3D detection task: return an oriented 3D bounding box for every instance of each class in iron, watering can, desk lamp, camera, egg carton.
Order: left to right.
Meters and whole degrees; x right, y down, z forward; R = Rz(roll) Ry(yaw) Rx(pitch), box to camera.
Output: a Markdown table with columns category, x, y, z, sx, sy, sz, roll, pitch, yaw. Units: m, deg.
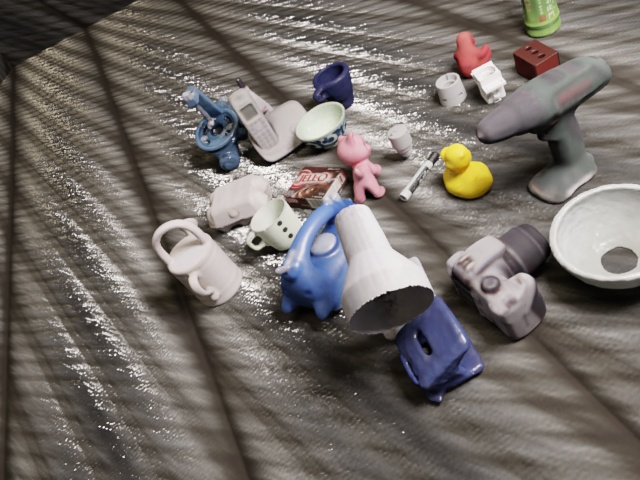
| category | x | y | z | sx | sy | sz | roll | pitch | yaw |
| --- | --- | --- | --- | --- | --- | --- | --- | --- | --- |
| watering can | -0.243 | 0.030 | 1.090 | 0.101 | 0.195 | 0.172 | -42 | 41 | -8 |
| egg carton | -0.175 | -0.079 | 1.244 | 0.150 | 0.070 | 0.107 | -19 | 43 | 17 |
| iron | 0.009 | 0.004 | 0.989 | 0.118 | 0.142 | 0.258 | 5 | 54 | 36 |
| desk lamp | 0.093 | 0.060 | 0.825 | 0.118 | 0.214 | 0.203 | -27 | 42 | 9 |
| camera | 0.267 | 0.041 | 0.814 | 0.137 | 0.101 | 0.142 | -38 | 41 | -4 |

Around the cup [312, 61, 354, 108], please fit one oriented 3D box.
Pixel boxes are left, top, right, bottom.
| category | x | y | z | sx | sy | sz | roll | pitch | yaw |
| --- | --- | --- | --- | --- | --- | --- | --- | --- | --- |
| cup | 0.034 | -0.343 | 1.337 | 0.091 | 0.095 | 0.118 | 14 | 60 | 41 |

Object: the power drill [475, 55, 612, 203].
| category | x | y | z | sx | sy | sz | roll | pitch | yaw |
| --- | --- | --- | --- | --- | --- | --- | --- | --- | --- |
| power drill | 0.348 | -0.160 | 0.869 | 0.230 | 0.209 | 0.075 | -41 | 41 | -7 |

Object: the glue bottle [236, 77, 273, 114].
| category | x | y | z | sx | sy | sz | roll | pitch | yaw |
| --- | --- | --- | --- | --- | --- | --- | --- | --- | --- |
| glue bottle | -0.155 | -0.319 | 1.380 | 0.037 | 0.174 | 0.078 | 5 | 55 | 37 |

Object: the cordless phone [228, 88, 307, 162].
| category | x | y | z | sx | sy | sz | roll | pitch | yaw |
| --- | --- | --- | --- | --- | --- | --- | --- | --- | --- |
| cordless phone | -0.111 | -0.283 | 1.307 | 0.147 | 0.186 | 0.094 | -36 | 41 | -1 |

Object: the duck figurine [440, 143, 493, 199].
| category | x | y | z | sx | sy | sz | roll | pitch | yaw |
| --- | --- | --- | --- | --- | --- | --- | --- | --- | --- |
| duck figurine | 0.249 | -0.127 | 0.997 | 0.077 | 0.086 | 0.104 | -39 | 41 | -4 |

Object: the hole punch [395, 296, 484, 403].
| category | x | y | z | sx | sy | sz | roll | pitch | yaw |
| --- | --- | --- | --- | --- | --- | --- | --- | --- | --- |
| hole punch | 0.157 | 0.150 | 0.791 | 0.101 | 0.091 | 0.108 | -32 | 41 | 4 |

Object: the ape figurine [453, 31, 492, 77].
| category | x | y | z | sx | sy | sz | roll | pitch | yaw |
| --- | --- | --- | --- | --- | --- | --- | --- | --- | --- |
| ape figurine | 0.314 | -0.397 | 1.205 | 0.077 | 0.092 | 0.076 | 15 | 61 | 41 |

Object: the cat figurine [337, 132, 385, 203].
| category | x | y | z | sx | sy | sz | roll | pitch | yaw |
| --- | --- | --- | --- | --- | --- | --- | --- | --- | --- |
| cat figurine | 0.072 | -0.153 | 1.114 | 0.067 | 0.118 | 0.127 | -21 | 43 | 16 |

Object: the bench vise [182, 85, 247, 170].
| category | x | y | z | sx | sy | sz | roll | pitch | yaw |
| --- | --- | --- | --- | --- | --- | --- | --- | --- | --- |
| bench vise | -0.269 | -0.299 | 1.400 | 0.121 | 0.220 | 0.207 | -32 | 41 | 3 |

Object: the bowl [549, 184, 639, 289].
| category | x | y | z | sx | sy | sz | roll | pitch | yaw |
| --- | --- | --- | --- | --- | --- | --- | --- | --- | --- |
| bowl | 0.404 | 0.007 | 0.777 | 0.167 | 0.075 | 0.167 | -18 | 44 | 18 |
